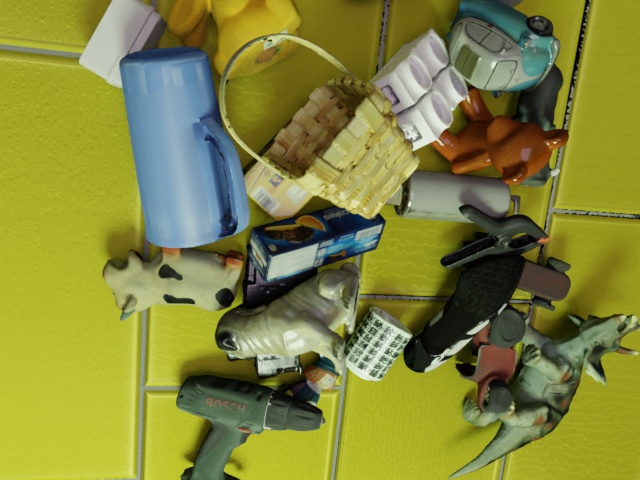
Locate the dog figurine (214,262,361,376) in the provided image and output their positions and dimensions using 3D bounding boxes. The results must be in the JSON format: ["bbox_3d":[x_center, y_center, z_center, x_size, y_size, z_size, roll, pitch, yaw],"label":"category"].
[{"bbox_3d":[-0.045,0.098,0.780,0.191,0.172,0.121,11,140,11],"label":"dog figurine"}]

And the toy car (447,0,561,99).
[{"bbox_3d":[0.236,-0.264,0.743,0.162,0.109,0.103,42,62,14],"label":"toy car"}]

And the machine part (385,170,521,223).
[{"bbox_3d":[0.207,-0.068,0.849,0.243,0.079,0.079,3,102,-11],"label":"machine part"}]

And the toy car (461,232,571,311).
[{"bbox_3d":[0.327,0.052,0.909,0.202,0.053,0.089,18,94,-5],"label":"toy car"}]

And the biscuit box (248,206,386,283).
[{"bbox_3d":[-0.002,-0.002,0.792,0.203,0.063,0.059,-16,140,-29],"label":"biscuit box"}]

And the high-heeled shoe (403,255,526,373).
[{"bbox_3d":[0.239,0.129,0.882,0.249,0.086,0.145,-35,149,-1],"label":"high-heeled shoe"}]

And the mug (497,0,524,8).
[{"bbox_3d":[0.273,-0.370,0.778,0.110,0.107,0.080,-22,107,-3],"label":"mug"}]

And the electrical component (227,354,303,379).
[{"bbox_3d":[-0.088,0.179,0.864,0.119,0.048,0.074,0,102,-13],"label":"electrical component"}]

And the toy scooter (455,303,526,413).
[{"bbox_3d":[0.280,0.192,0.908,0.075,0.135,0.183,12,81,-10],"label":"toy scooter"}]

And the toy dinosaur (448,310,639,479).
[{"bbox_3d":[0.388,0.269,0.946,0.192,0.131,0.404,25,103,-15],"label":"toy dinosaur"}]

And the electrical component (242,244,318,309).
[{"bbox_3d":[-0.063,0.076,0.840,0.115,0.058,0.134,4,102,-10],"label":"electrical component"}]

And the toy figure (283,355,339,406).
[{"bbox_3d":[-0.015,0.244,0.888,0.058,0.064,0.154,44,95,19],"label":"toy figure"}]

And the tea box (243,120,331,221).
[{"bbox_3d":[-0.035,-0.115,0.796,0.169,0.068,0.098,-45,107,0],"label":"tea box"}]

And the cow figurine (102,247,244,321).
[{"bbox_3d":[-0.219,0.061,0.796,0.195,0.085,0.127,12,94,-14],"label":"cow figurine"}]

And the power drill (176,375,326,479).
[{"bbox_3d":[-0.126,0.321,0.848,0.232,0.086,0.207,19,109,4],"label":"power drill"}]

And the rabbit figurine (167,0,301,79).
[{"bbox_3d":[-0.124,-0.313,0.727,0.162,0.122,0.173,-29,92,6],"label":"rabbit figurine"}]

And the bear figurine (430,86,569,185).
[{"bbox_3d":[0.244,-0.148,0.771,0.120,0.196,0.132,-41,101,1],"label":"bear figurine"}]

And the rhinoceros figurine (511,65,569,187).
[{"bbox_3d":[0.337,-0.177,0.833,0.073,0.112,0.190,5,94,-14],"label":"rhinoceros figurine"}]
